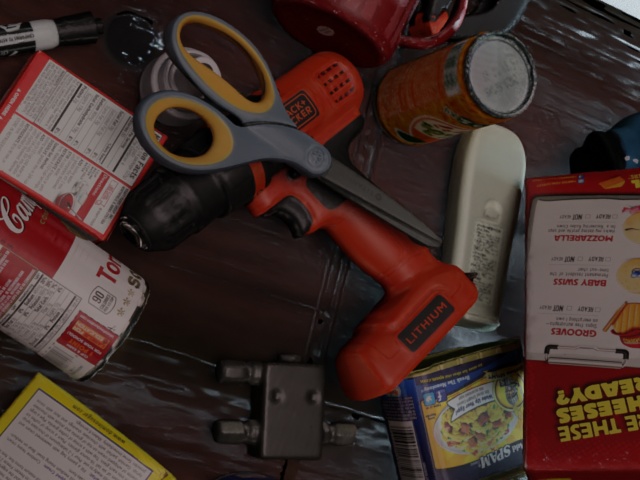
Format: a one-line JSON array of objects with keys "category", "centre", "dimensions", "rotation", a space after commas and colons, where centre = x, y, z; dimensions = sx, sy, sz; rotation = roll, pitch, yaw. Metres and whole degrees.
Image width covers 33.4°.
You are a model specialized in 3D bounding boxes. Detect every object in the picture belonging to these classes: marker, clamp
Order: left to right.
[{"category": "marker", "centre": [-0.179, -0.110, 0.593], "dimensions": [0.120, 0.020, 0.020], "rotation": [-15, 92, -26]}, {"category": "clamp", "centre": [0.122, -0.200, 0.732], "dimensions": [0.171, 0.039, 0.120], "rotation": [-34, 99, -24]}]

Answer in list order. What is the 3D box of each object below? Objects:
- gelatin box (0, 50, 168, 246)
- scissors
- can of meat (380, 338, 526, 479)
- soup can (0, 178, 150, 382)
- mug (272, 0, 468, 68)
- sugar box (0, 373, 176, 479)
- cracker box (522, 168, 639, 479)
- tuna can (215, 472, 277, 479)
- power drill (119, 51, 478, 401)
[{"category": "gelatin box", "centre": [-0.142, -0.050, 0.599], "dimensions": [0.089, 0.030, 0.073], "rotation": [34, 71, -20]}, {"category": "scissors", "centre": [-0.021, -0.037, 0.592], "dimensions": [0.201, 0.016, 0.096], "rotation": [47, 67, -14]}, {"category": "can of meat", "centre": [0.090, 0.114, 0.680], "dimensions": [0.101, 0.058, 0.084], "rotation": [-12, 89, -26]}, {"category": "soup can", "centre": [-0.151, 0.022, 0.567], "dimensions": [0.102, 0.069, 0.068], "rotation": [37, 71, -19]}, {"category": "mug", "centre": [0.033, -0.155, 0.653], "dimensions": [0.117, 0.093, 0.081], "rotation": [25, 79, 5]}, {"category": "sugar box", "centre": [-0.162, 0.166, 0.543], "dimensions": [0.093, 0.048, 0.176], "rotation": [32, 72, 16]}, {"category": "cracker box", "centre": [0.207, 0.054, 0.643], "dimensions": [0.072, 0.164, 0.213], "rotation": [65, 26, -49]}, {"category": "tuna can", "centre": [-0.041, 0.181, 0.624], "dimensions": [0.086, 0.034, 0.086], "rotation": [3, 84, -26]}, {"category": "power drill", "centre": [-0.004, 0.001, 0.633], "dimensions": [0.184, 0.057, 0.187], "rotation": [-41, 100, -29]}]
